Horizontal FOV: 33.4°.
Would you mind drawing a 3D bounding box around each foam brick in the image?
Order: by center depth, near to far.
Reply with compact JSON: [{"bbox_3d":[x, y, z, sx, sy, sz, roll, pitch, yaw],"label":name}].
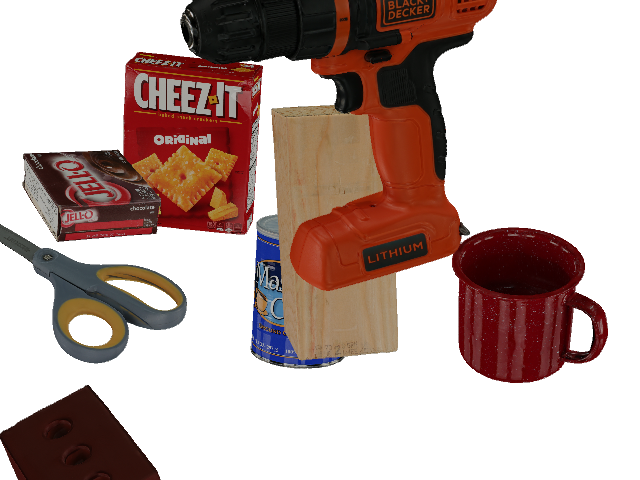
[{"bbox_3d":[-0.115,0.122,0.527,0.052,0.051,0.078,-28,42,-25],"label":"foam brick"}]

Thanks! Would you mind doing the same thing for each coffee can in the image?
[{"bbox_3d":[-0.020,0.051,1.123,0.103,0.140,0.103,3,14,-1],"label":"coffee can"}]

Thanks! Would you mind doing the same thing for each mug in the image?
[{"bbox_3d":[0.151,0.052,0.769,0.117,0.081,0.093,19,38,32],"label":"mug"}]

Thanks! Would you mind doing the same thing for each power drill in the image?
[{"bbox_3d":[0.016,-0.068,0.606,0.184,0.188,0.057,-14,31,-20],"label":"power drill"}]

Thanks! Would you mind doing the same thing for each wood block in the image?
[{"bbox_3d":[0.012,-0.011,0.925,0.090,0.206,0.091,-5,12,-8],"label":"wood block"}]

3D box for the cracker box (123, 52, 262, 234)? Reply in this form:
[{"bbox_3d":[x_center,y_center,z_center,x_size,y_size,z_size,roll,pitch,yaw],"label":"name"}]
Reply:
[{"bbox_3d":[-0.164,-0.120,1.358,0.164,0.214,0.072,7,23,4],"label":"cracker box"}]

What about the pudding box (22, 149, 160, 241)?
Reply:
[{"bbox_3d":[-0.201,-0.041,0.929,0.089,0.039,0.114,-4,27,-31],"label":"pudding box"}]

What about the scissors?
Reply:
[{"bbox_3d":[-0.189,0.029,0.722,0.202,0.016,0.096,16,40,15],"label":"scissors"}]
